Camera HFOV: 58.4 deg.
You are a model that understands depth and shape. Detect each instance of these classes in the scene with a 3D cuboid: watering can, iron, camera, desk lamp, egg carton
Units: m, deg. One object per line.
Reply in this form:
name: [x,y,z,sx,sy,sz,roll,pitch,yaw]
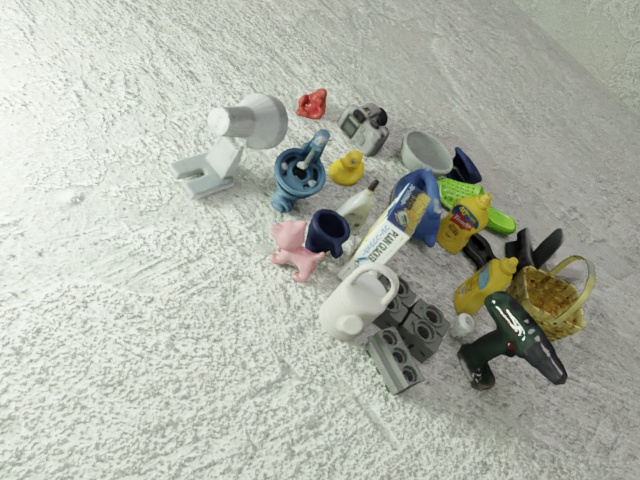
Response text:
watering can: [0.083,0.119,1.127,0.101,0.193,0.173,18,47,-19]
iron: [0.258,-0.113,1.471,0.119,0.141,0.258,18,47,-20]
camera: [0.146,-0.327,1.605,0.143,0.100,0.137,49,45,12]
desk lamp: [-0.187,-0.206,1.209,0.118,0.213,0.204,49,45,12]
egg carton: [0.689,0.066,1.650,0.151,0.069,0.107,8,51,-28]

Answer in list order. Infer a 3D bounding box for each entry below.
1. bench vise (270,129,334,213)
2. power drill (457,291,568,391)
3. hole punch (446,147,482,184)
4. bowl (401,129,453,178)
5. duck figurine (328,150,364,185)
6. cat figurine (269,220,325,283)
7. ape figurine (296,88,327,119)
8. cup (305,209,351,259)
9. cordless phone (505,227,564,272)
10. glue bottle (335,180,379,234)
bench vise: [-0.036,-0.190,1.288,0.122,0.219,0.207,18,47,-19]
power drill: [0.396,0.236,1.220,0.076,0.208,0.229,-2,56,-34]
hole punch: [0.432,-0.217,1.705,0.101,0.091,0.108,-4,57,-35]
bowl: [0.293,-0.233,1.640,0.168,0.074,0.167,18,47,-20]
duck figurine: [0.080,-0.194,1.463,0.105,0.086,0.077,-17,65,-40]
cat figurine: [-0.049,0.011,1.187,0.128,0.117,0.067,35,44,-3]
ape figurine: [-0.012,-0.374,1.549,0.077,0.092,0.076,47,44,10]
cup: [0.011,0.004,1.247,0.092,0.095,0.117,1,54,-32]
cordless phone: [0.593,0.013,1.549,0.094,0.185,0.147,24,45,-14]
glue bottle: [0.089,-0.079,1.310,0.078,0.173,0.037,10,50,-26]
